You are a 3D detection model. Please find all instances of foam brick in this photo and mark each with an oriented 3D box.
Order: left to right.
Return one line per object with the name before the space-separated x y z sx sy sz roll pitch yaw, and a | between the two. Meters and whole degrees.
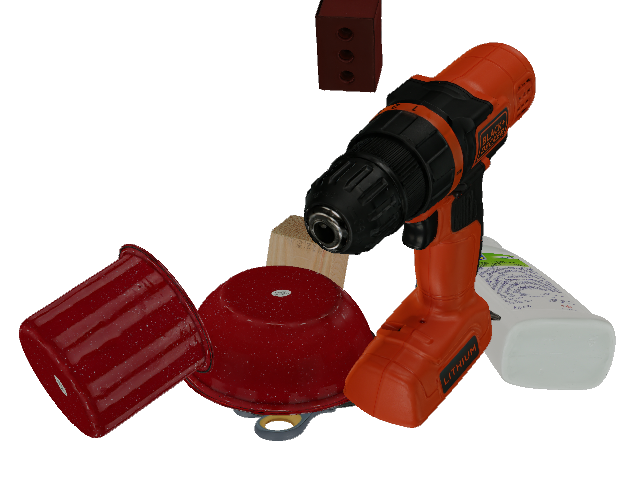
foam brick | 0.026 -0.176 0.937 0.053 0.078 0.051 4 44 9

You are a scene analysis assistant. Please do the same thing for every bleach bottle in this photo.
bleach bottle | 0.174 0.050 0.988 0.102 0.068 0.251 3 20 -11

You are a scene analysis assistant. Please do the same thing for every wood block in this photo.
wood block | -0.026 0.082 1.429 0.090 0.206 0.090 14 21 14

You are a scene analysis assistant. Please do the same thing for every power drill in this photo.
power drill | 0.052 0.007 0.563 0.057 0.188 0.184 24 42 26

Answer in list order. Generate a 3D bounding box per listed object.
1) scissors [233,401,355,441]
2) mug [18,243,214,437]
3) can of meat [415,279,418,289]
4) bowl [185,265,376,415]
scissors | 0.004 0.194 1.197 0.201 0.016 0.096 2 23 -10
mug | -0.128 0.064 0.642 0.081 0.093 0.117 -35 7 -26
can of meat | 0.156 0.060 1.247 0.057 0.084 0.102 -20 41 -33
bowl | -0.030 0.064 0.811 0.162 0.055 0.162 2 27 -1
